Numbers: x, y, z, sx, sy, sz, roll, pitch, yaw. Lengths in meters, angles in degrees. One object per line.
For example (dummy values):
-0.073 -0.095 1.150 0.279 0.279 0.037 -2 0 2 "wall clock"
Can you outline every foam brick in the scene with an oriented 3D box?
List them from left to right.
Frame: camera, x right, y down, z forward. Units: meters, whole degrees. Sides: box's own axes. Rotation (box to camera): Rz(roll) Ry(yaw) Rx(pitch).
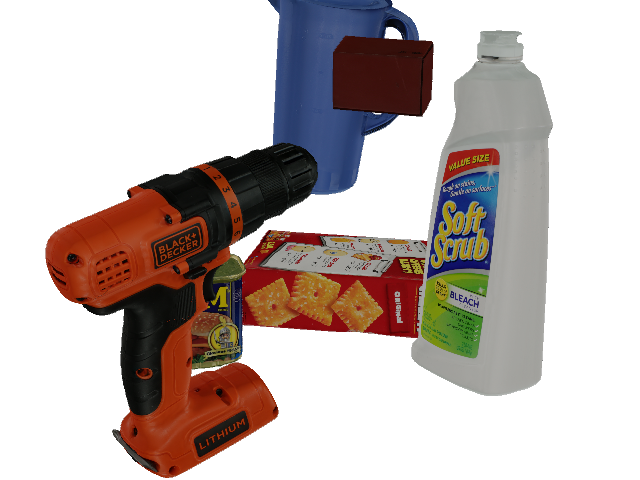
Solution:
0.052 -0.138 0.894 0.078 0.051 0.053 7 27 14 "foam brick"

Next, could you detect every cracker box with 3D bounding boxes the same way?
0.031 0.046 1.143 0.214 0.072 0.164 4 15 7 "cracker box"

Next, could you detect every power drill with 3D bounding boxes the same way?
-0.073 0.042 0.671 0.184 0.188 0.057 -24 35 -31 "power drill"

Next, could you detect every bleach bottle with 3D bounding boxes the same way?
0.117 -0.022 0.762 0.067 0.251 0.103 -10 19 -32 "bleach bottle"

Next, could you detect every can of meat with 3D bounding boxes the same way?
-0.115 0.061 0.897 0.102 0.084 0.057 -4 20 -15 "can of meat"

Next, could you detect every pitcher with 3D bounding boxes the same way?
0.015 -0.181 1.286 0.144 0.243 0.149 -7 29 -26 "pitcher"
